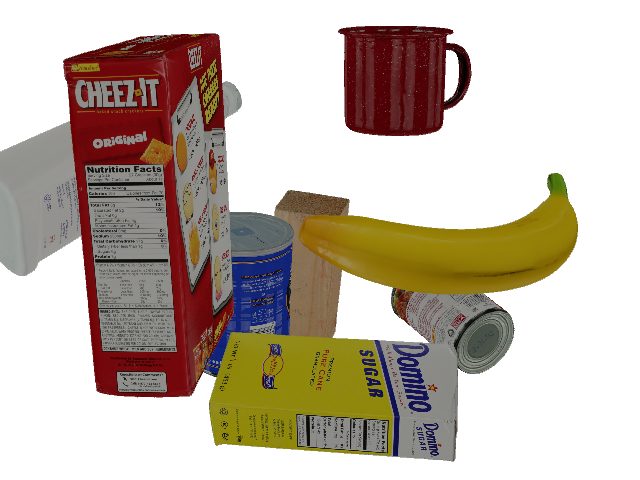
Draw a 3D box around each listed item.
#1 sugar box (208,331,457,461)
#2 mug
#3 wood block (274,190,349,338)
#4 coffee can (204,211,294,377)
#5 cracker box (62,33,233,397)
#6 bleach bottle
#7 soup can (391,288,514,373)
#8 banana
[{"bbox_3d":[0.013,0.113,0.789,0.176,0.048,0.093,0,31,7],"label":"sugar box"},{"bbox_3d":[0.071,-0.132,0.877,0.117,0.081,0.093,-7,17,-25],"label":"mug"},{"bbox_3d":[-0.020,0.045,1.486,0.090,0.206,0.090,9,22,8],"label":"wood block"},{"bbox_3d":[-0.079,0.054,1.070,0.103,0.140,0.103,2,22,-1],"label":"coffee can"},{"bbox_3d":[-0.108,-0.024,0.714,0.072,0.214,0.164,-1,15,6],"label":"cracker box"},{"bbox_3d":[-0.168,-0.071,0.907,0.068,0.103,0.250,39,51,24],"label":"bleach bottle"},{"bbox_3d":[0.121,0.068,0.979,0.068,0.068,0.102,0,26,-34],"label":"soup can"},{"bbox_3d":[0.083,0.002,0.614,0.197,0.037,0.070,-9,41,-32],"label":"banana"}]
